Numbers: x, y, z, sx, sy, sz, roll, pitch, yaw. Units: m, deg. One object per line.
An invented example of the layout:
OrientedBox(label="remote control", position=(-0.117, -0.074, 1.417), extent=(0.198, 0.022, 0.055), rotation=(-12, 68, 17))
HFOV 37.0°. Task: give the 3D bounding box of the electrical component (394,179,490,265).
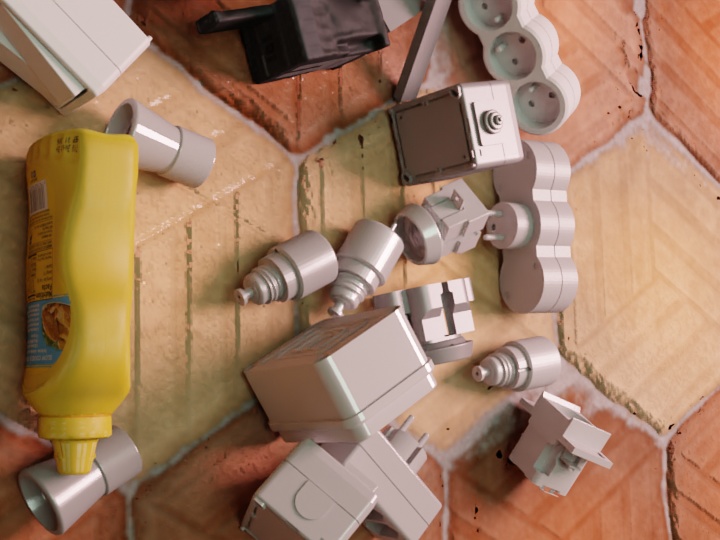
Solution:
OrientedBox(label="electrical component", position=(0.059, -0.033, 0.802), extent=(0.055, 0.066, 0.048), rotation=(-24, 64, -25))

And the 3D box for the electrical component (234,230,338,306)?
OrientedBox(label="electrical component", position=(-0.051, 0.003, 0.731), extent=(0.078, 0.040, 0.040), rotation=(-29, 101, -33))

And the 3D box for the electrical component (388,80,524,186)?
OrientedBox(label="electrical component", position=(0.078, -0.102, 0.796), extent=(0.061, 0.096, 0.061), rotation=(-12, 92, -38))

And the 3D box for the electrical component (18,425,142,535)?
OrientedBox(label="electrical component", position=(-0.164, 0.122, 0.642), extent=(0.065, 0.044, 0.044), rotation=(-31, 102, -37))

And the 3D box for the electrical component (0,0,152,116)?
OrientedBox(label="electrical component", position=(-0.186, -0.146, 0.643), extent=(0.096, 0.062, 0.061), rotation=(47, 62, -21))

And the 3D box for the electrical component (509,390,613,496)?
OrientedBox(label="electrical component", position=(0.152, 0.136, 0.835), extent=(0.042, 0.081, 0.063), rotation=(24, 100, -28))

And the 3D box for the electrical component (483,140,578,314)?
OrientedBox(label="electrical component", position=(0.125, -0.035, 0.847), extent=(0.074, 0.052, 0.138), rotation=(0, 85, -34))

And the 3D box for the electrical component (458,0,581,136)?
OrientedBox(label="electrical component", position=(0.135, -0.183, 0.872), extent=(0.138, 0.052, 0.073), rotation=(62, 35, -13))

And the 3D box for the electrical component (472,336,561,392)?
OrientedBox(label="electrical component", position=(0.121, 0.075, 0.839), extent=(0.078, 0.040, 0.040), rotation=(-7, 89, -34))

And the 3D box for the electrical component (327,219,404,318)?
OrientedBox(label="electrical component", position=(0.000, 0.000, 0.766), extent=(0.040, 0.040, 0.078), rotation=(41, 65, -24))

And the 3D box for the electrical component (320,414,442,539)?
OrientedBox(label="electrical component", position=(0.022, 0.137, 0.761), extent=(0.083, 0.047, 0.075), rotation=(52, 60, -18))

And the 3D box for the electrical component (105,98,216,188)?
OrientedBox(label="electrical component", position=(-0.126, -0.078, 0.690), extent=(0.065, 0.044, 0.044), rotation=(20, 74, -36))

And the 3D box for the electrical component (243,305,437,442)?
OrientedBox(label="electrical component", position=(-0.014, 0.070, 0.705), extent=(0.078, 0.113, 0.057), rotation=(-33, 100, -32))

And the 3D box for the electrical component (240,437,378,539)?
OrientedBox(label="electrical component", position=(-0.033, 0.157, 0.699), extent=(0.062, 0.096, 0.061), rotation=(39, 62, 8))

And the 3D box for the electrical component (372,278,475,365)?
OrientedBox(label="electrical component", position=(0.051, 0.040, 0.786), extent=(0.078, 0.058, 0.057), rotation=(-10, 87, -34))
